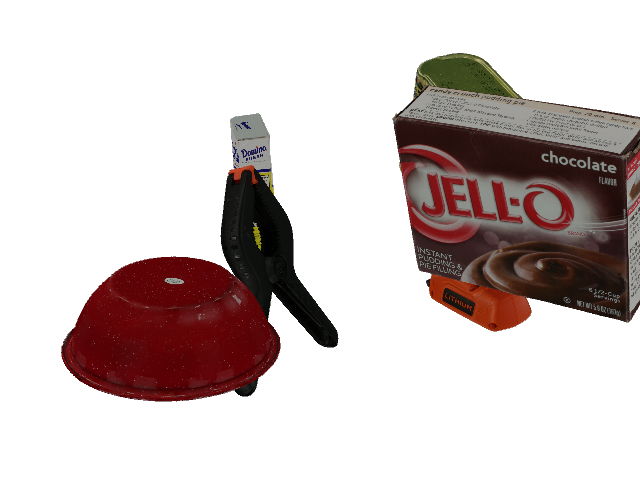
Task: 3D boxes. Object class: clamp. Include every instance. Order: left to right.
[{"bbox_3d":[-0.046,0.032,1.032,0.036,0.210,0.164,-10,0,33],"label":"clamp"}]

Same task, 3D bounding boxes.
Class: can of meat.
[{"bbox_3d":[0.098,-0.065,0.717,0.057,0.084,0.102,-12,42,-19],"label":"can of meat"}]

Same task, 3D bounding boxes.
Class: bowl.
[{"bbox_3d":[-0.109,0.054,0.784,0.162,0.055,0.162,2,22,-1],"label":"bowl"}]

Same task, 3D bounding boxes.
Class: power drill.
[{"bbox_3d":[0.156,-0.015,0.982,0.057,0.188,0.185,-17,28,-28],"label":"power drill"}]

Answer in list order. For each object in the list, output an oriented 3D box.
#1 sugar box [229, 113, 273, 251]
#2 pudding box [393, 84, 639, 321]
[{"bbox_3d":[-0.082,-0.058,1.313,0.048,0.176,0.093,-9,25,-7],"label":"sugar box"},{"bbox_3d":[0.094,-0.019,0.489,0.114,0.090,0.039,12,44,31],"label":"pudding box"}]
